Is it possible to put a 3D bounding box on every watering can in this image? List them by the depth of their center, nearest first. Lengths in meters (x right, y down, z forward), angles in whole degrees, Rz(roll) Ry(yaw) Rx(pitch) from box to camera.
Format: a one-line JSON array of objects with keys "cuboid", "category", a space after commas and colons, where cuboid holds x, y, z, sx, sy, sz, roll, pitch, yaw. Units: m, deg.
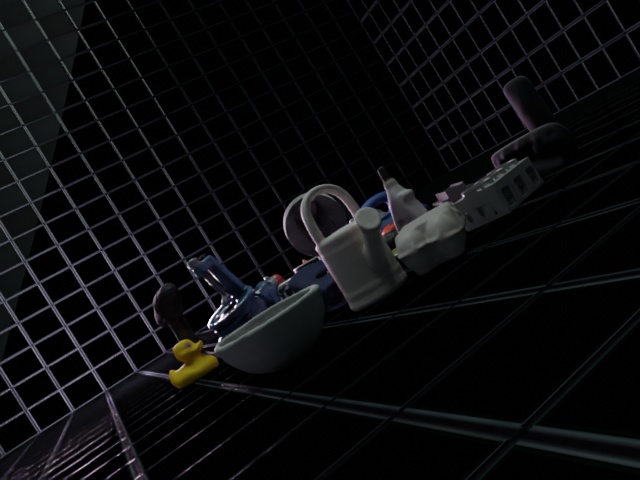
[{"cuboid": [0.047, -0.001, 0.868, 0.172, 0.194, 0.101, -30, 2, 44], "category": "watering can"}]

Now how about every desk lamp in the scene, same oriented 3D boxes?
[{"cuboid": [0.011, 0.004, 1.150, 0.118, 0.213, 0.203, -31, 1, -1], "category": "desk lamp"}]

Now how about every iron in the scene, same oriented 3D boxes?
[{"cuboid": [0.157, -0.051, 1.505, 0.259, 0.141, 0.118, -32, 1, -30], "category": "iron"}]

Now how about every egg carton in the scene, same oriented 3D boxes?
[{"cuboid": [0.172, -0.004, 0.864, 0.107, 0.069, 0.150, -31, 1, 17], "category": "egg carton"}]

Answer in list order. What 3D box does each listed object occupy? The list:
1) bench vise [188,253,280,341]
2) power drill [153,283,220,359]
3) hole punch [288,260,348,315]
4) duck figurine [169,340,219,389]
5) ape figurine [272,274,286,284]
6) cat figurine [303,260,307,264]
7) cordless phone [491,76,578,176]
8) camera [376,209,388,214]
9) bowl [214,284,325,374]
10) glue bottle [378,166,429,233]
[{"cuboid": [-0.182, 0.117, 1.218, 0.121, 0.220, 0.208, -31, 1, 24], "category": "bench vise"}, {"cuboid": [-0.318, 0.204, 1.331, 0.076, 0.208, 0.229, -32, 1, -27], "category": "power drill"}, {"cuboid": [0.016, 0.076, 1.008, 0.109, 0.091, 0.101, -33, 2, -41], "category": "hole punch"}, {"cuboid": [-0.277, 0.254, 1.205, 0.104, 0.086, 0.077, -31, 1, 0], "category": "duck figurine"}, {"cuboid": [-0.105, 0.137, 1.572, 0.076, 0.092, 0.077, -33, 2, -41], "category": "ape figurine"}, {"cuboid": [0.012, 0.050, 1.582, 0.127, 0.118, 0.067, -31, 1, 14], "category": "cat figurine"}, {"cuboid": [0.383, -0.206, 1.092, 0.147, 0.185, 0.094, -30, 2, 38], "category": "cordless phone"}, {"cuboid": [0.140, -0.020, 1.642, 0.143, 0.101, 0.137, -30, 2, 43], "category": "camera"}, {"cuboid": [-0.055, 0.134, 0.786, 0.167, 0.075, 0.167, -31, 1, 1], "category": "bowl"}, {"cuboid": [0.152, -0.056, 1.017, 0.037, 0.173, 0.078, -32, 2, -35], "category": "glue bottle"}]
